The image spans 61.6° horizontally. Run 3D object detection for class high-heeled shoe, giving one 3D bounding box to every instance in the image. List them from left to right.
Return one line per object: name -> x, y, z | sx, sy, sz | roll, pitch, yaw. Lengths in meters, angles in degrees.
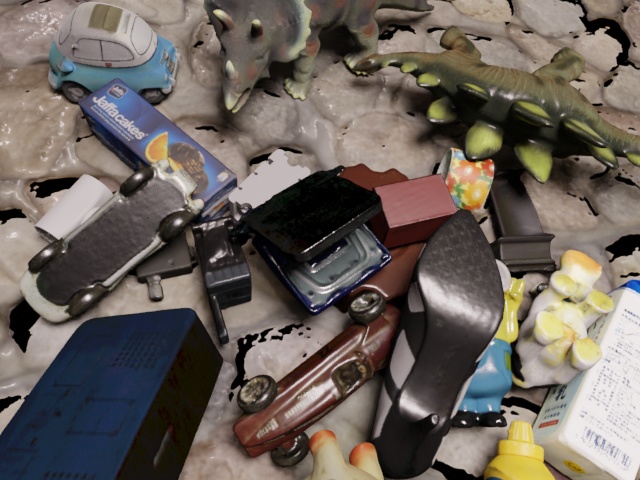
high-heeled shoe -> 0.106, 0.100, 0.519 | 0.086, 0.145, 0.249 | 20, 60, 3

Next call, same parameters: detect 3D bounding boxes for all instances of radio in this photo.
radio -> -0.178, 0.160, 0.428 | 0.131, 0.073, 0.230 | -6, 35, 18

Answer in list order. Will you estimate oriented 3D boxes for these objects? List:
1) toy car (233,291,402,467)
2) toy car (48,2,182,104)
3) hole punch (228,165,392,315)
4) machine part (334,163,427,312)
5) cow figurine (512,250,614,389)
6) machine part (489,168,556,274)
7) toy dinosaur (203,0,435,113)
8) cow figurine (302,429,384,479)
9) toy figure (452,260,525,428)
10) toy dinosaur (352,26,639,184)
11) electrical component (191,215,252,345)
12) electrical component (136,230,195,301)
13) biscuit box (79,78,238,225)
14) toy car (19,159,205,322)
toy car -> 0.011, 0.134, 0.517 | 0.202, 0.053, 0.089 | -34, 116, -23
toy car -> -0.260, -0.235, 0.663 | 0.162, 0.102, 0.109 | 6, 64, -2
hole punch -> -0.001, -0.002, 0.538 | 0.142, 0.092, 0.116 | -35, 41, -16
machine part -> 0.056, -0.004, 0.612 | 0.179, 0.056, 0.179 | 2, 63, -4
cow figurine -> 0.257, 0.086, 0.580 | 0.068, 0.098, 0.167 | 32, 46, 12
machine part -> 0.235, -0.023, 0.654 | 0.084, 0.039, 0.139 | -3, 65, -3
toy dinosaur -> 0.011, -0.299, 0.679 | 0.405, 0.192, 0.131 | -36, 75, -20
cow figurine -> -0.015, 0.264, 0.423 | 0.085, 0.127, 0.195 | 34, 100, -27
toy figure -> 0.156, 0.101, 0.558 | 0.082, 0.089, 0.180 | 9, 71, -14
toy dinosaur -> 0.262, -0.153, 0.654 | 0.472, 0.105, 0.198 | 16, 44, 9
electrical component -> -0.097, 0.043, 0.558 | 0.048, 0.074, 0.119 | -16, 62, -14
electrical component -> -0.170, 0.020, 0.590 | 0.063, 0.021, 0.094 | -11, 64, -13
biscuit box -> -0.188, -0.102, 0.628 | 0.203, 0.059, 0.063 | 39, 66, 13
toy car -> -0.209, 0.000, 0.546 | 0.202, 0.056, 0.073 | -41, 97, -6
